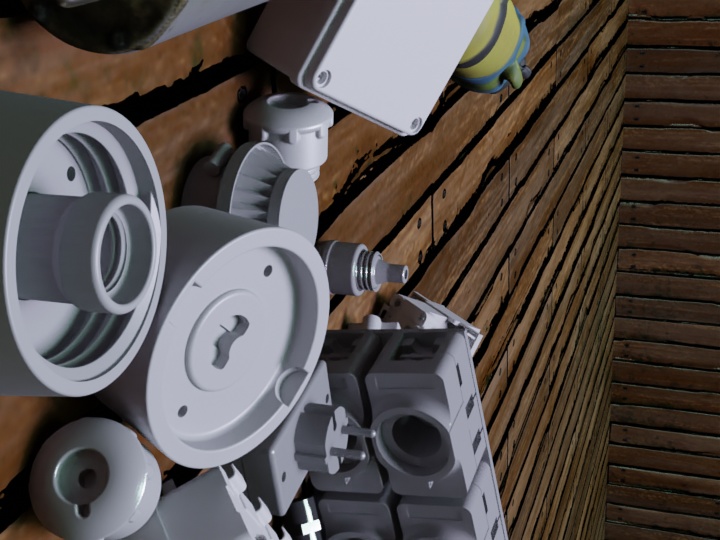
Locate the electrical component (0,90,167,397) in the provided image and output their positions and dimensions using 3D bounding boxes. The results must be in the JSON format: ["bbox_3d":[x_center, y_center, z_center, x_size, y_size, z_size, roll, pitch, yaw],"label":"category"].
[{"bbox_3d":[-0.106,-0.008,0.369,0.108,0.060,0.108,5,90,-72],"label":"electrical component"}]

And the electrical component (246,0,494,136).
[{"bbox_3d":[0.010,-0.141,0.589,0.109,0.056,0.108,15,108,-54],"label":"electrical component"}]

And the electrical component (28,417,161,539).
[{"bbox_3d":[-0.101,0.088,0.437,0.062,0.048,0.048,65,34,-69],"label":"electrical component"}]

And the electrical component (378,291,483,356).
[{"bbox_3d":[0.050,0.048,0.829,0.064,0.081,0.042,21,99,-43],"label":"electrical component"}]

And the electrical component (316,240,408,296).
[{"bbox_3d":[0.000,0.000,0.684,0.035,0.061,0.035,6,90,-72],"label":"electrical component"}]

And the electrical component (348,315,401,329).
[{"bbox_3d":[0.011,0.073,0.763,0.066,0.048,0.055,68,25,-53],"label":"electrical component"}]

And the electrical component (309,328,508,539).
[{"bbox_3d":[0.026,0.133,0.689,0.060,0.105,0.186,-54,136,-55],"label":"electrical component"}]

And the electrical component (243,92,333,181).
[{"bbox_3d":[-0.039,-0.062,0.583,0.048,0.048,0.062,-56,152,-56],"label":"electrical component"}]

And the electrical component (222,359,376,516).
[{"bbox_3d":[-0.030,0.092,0.597,0.083,0.076,0.047,-59,148,-53],"label":"electrical component"}]

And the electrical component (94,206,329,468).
[{"bbox_3d":[-0.071,0.024,0.467,0.108,0.060,0.108,-32,133,-42],"label":"electrical component"}]

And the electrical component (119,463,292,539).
[{"bbox_3d":[-0.065,0.143,0.507,0.078,0.063,0.121,58,-6,36],"label":"electrical component"}]
